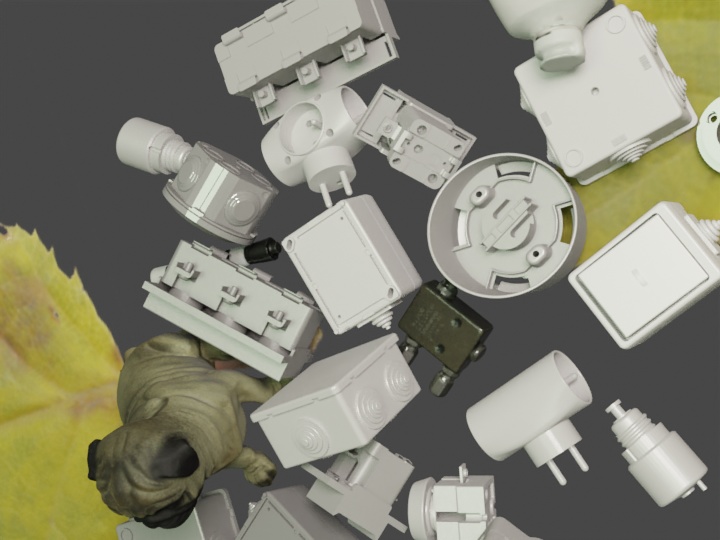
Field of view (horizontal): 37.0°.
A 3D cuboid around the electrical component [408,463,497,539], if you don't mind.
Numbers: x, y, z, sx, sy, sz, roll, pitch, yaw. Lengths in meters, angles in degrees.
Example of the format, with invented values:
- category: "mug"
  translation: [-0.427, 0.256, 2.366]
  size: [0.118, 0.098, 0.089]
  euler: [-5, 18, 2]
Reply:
- category: "electrical component"
  translation: [0.067, 0.173, 0.772]
  size: [0.055, 0.048, 0.066]
  euler: [-4, 91, 19]

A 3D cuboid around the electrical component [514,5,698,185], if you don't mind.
- category: "electrical component"
  translation: [0.161, -0.115, 0.711]
  size: [0.100, 0.048, 0.099]
  euler: [-29, 79, 23]

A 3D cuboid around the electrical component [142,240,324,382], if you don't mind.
- category: "electrical component"
  translation: [-0.093, 0.028, 0.819]
  size: [0.121, 0.079, 0.063]
  euler: [27, 92, 14]

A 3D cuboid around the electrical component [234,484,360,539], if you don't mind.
- category: "electrical component"
  translation: [-0.048, 0.210, 0.825]
  size: [0.096, 0.061, 0.061]
  euler: [41, 109, 28]

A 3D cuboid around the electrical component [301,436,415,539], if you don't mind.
- category: "electrical component"
  translation: [0.003, 0.155, 0.787]
  size: [0.063, 0.081, 0.042]
  euler: [-56, 30, -9]

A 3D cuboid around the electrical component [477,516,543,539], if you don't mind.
- category: "electrical component"
  translation: [0.134, 0.265, 0.716]
  size: [0.186, 0.060, 0.105]
  euler: [37, 108, 8]

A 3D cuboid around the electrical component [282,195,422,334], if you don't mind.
- category: "electrical component"
  translation: [0.000, 0.000, 0.792]
  size: [0.062, 0.061, 0.096]
  euler: [-32, 86, 24]

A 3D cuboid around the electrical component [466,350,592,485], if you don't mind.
- category: "electrical component"
  translation: [0.126, 0.109, 0.740]
  size: [0.077, 0.044, 0.079]
  euler: [-38, 76, 22]

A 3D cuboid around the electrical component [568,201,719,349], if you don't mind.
- category: "electrical component"
  translation: [0.192, -0.001, 0.694]
  size: [0.096, 0.061, 0.061]
  euler: [-41, 75, 22]

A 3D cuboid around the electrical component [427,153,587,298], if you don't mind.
- category: "electrical component"
  translation: [0.102, -0.029, 0.731]
  size: [0.099, 0.064, 0.099]
  euler: [-2, 86, 28]

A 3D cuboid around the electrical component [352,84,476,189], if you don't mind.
- category: "electrical component"
  translation: [0.041, -0.090, 0.756]
  size: [0.081, 0.063, 0.042]
  euler: [26, 109, -20]

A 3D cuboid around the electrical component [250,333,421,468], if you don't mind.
- category: "electrical component"
  translation: [-0.015, 0.095, 0.774]
  size: [0.100, 0.100, 0.048]
  euler: [-24, 98, 38]

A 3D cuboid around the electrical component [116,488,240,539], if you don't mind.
- category: "electrical component"
  translation: [-0.143, 0.234, 0.876]
  size: [0.100, 0.048, 0.099]
  euler: [-20, 84, 25]

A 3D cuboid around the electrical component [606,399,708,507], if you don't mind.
- category: "electrical component"
  translation: [0.193, 0.119, 0.710]
  size: [0.040, 0.040, 0.078]
  euler: [-45, 73, 21]

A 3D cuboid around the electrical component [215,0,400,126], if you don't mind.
- category: "electrical component"
  translation: [-0.042, -0.169, 0.801]
  size: [0.121, 0.063, 0.078]
  euler: [-23, 82, 25]

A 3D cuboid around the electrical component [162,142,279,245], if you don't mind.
- category: "electrical component"
  translation: [-0.107, -0.058, 0.829]
  size: [0.080, 0.080, 0.051]
  euler: [37, 102, 20]

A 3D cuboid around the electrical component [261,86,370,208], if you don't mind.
- category: "electrical component"
  translation: [-0.027, -0.085, 0.802]
  size: [0.077, 0.044, 0.079]
  euler: [-30, 64, 24]

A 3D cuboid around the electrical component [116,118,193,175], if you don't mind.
- category: "electrical component"
  translation: [-0.162, -0.097, 0.875]
  size: [0.078, 0.040, 0.040]
  euler: [20, 101, 24]
